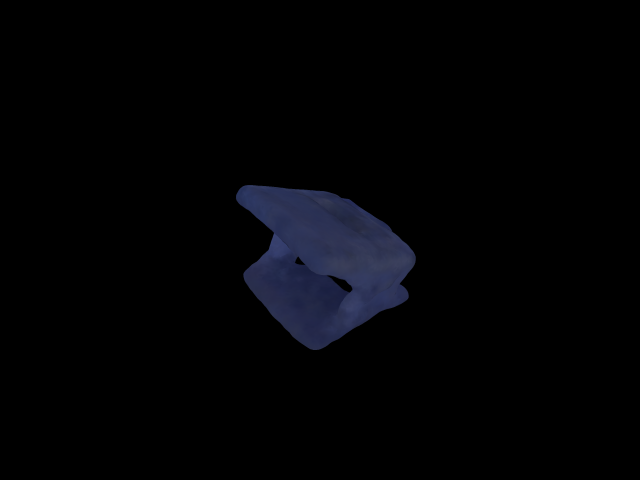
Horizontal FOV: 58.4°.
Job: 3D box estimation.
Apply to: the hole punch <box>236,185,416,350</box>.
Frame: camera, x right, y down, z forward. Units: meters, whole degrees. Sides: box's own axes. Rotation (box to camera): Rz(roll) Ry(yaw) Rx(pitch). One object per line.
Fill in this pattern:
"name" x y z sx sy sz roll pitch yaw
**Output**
"hole punch" 0.004 0.001 0.400 0.101 0.091 0.108 -25 45 -28
